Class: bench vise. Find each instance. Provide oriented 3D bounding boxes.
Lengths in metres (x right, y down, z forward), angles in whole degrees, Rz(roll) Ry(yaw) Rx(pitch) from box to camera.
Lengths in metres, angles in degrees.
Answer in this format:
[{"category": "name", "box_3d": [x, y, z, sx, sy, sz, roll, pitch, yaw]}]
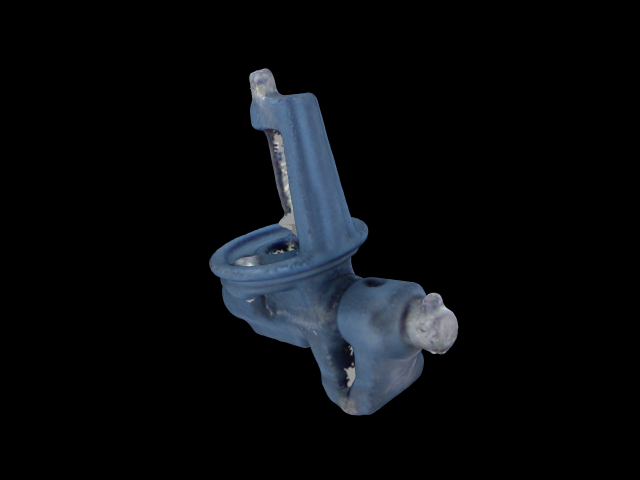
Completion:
[{"category": "bench vise", "box_3d": [0.009, -0.004, 0.409, 0.206, 0.220, 0.122, 13, 31, 23]}]
